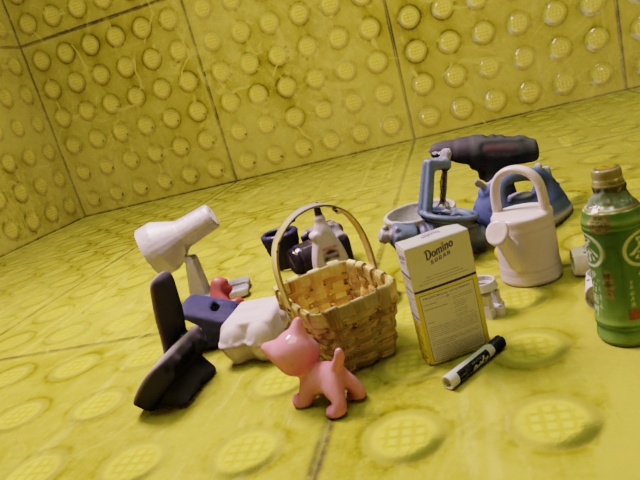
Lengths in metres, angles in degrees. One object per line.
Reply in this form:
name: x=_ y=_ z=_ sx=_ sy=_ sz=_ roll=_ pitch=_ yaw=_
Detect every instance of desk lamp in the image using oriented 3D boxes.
desk lamp: x=-0.280 y=0.040 z=1.271 sx=0.203 sy=0.214 sz=0.118 roll=-16 pitch=15 yaw=-2

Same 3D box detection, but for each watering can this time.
watering can: x=0.332 y=-0.026 z=0.941 sx=0.100 sy=0.194 sz=0.173 roll=-8 pitch=17 yaw=24

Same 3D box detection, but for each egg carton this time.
egg carton: x=-0.104 y=0.150 z=0.978 sx=0.107 sy=0.069 sz=0.150 roll=-11 pitch=16 yaw=16

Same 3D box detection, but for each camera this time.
camera: x=-0.014 y=0.016 z=1.311 sx=0.137 sy=0.101 sz=0.142 roll=-22 pitch=16 yaw=-23

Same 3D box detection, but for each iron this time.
iron: x=0.421 y=-0.090 z=1.188 sx=0.259 sy=0.141 sz=0.118 roll=-22 pitch=16 yaw=-22

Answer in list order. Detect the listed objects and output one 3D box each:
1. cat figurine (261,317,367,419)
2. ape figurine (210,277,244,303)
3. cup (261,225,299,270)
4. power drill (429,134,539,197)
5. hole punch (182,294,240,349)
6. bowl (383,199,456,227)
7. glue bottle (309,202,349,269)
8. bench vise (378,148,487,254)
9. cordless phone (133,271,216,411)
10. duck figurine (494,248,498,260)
cat figurine: x=-0.013 y=0.161 z=0.755 sx=0.127 sy=0.118 sz=0.067 roll=-1 pitch=20 yaw=42
ape figurine: x=-0.191 y=0.116 z=1.141 sx=0.076 sy=0.092 sz=0.077 roll=-22 pitch=16 yaw=-22
cup: x=-0.086 y=0.019 z=1.385 sx=0.091 sy=0.095 sz=0.118 roll=-12 pitch=15 yaw=10
power drill: x=0.374 y=-0.138 z=1.277 sx=0.229 sy=0.208 sz=0.075 roll=-12 pitch=15 yaw=12
hole punch: x=-0.195 y=0.142 z=1.056 sx=0.101 sy=0.091 sz=0.108 roll=-14 pitch=15 yaw=4
bowl: x=0.233 y=-0.035 z=1.305 sx=0.167 sy=0.075 sz=0.167 roll=-14 pitch=15 yaw=4
glue bottle: x=0.011 y=0.004 z=1.189 sx=0.078 sy=0.173 sz=0.037 roll=-22 pitch=16 yaw=-22
bench vise: x=0.216 y=-0.056 z=1.113 sx=0.208 sy=0.220 sz=0.121 roll=-21 pitch=16 yaw=-20
cordless phone: x=-0.244 y=0.152 z=0.882 sx=0.094 sy=0.185 sz=0.148 roll=-11 pitch=16 yaw=15
duck figurine: x=0.357 y=-0.008 z=1.060 sx=0.077 sy=0.086 sz=0.105 roll=-11 pitch=16 yaw=17
